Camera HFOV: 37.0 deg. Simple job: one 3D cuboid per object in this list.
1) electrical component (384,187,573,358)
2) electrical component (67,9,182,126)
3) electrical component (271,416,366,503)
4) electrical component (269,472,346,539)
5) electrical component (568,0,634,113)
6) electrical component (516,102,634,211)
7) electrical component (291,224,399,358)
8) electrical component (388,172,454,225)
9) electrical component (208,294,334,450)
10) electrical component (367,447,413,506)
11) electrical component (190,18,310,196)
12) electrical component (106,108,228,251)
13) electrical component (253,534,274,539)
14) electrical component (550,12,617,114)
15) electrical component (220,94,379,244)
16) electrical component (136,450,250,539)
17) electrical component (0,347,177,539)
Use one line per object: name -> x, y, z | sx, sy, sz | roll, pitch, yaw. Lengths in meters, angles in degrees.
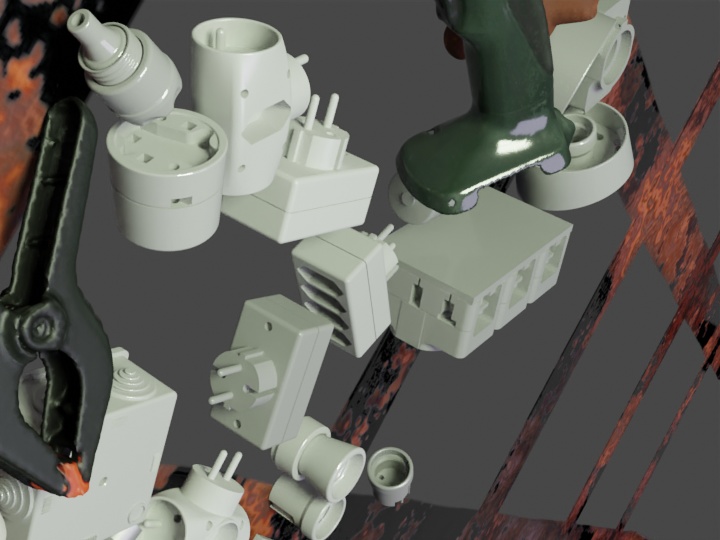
electrical component -> 0.082, -0.001, 0.814 | 0.150, 0.089, 0.061 | -32, 140, -46
electrical component -> -0.104, -0.090, 0.462 | 0.035, 0.035, 0.061 | -58, 151, -9
electrical component -> -0.031, 0.136, 0.778 | 0.045, 0.055, 0.045 | -42, 147, -36
electrical component -> -0.040, 0.175, 0.808 | 0.040, 0.046, 0.040 | -42, 147, -36
electrical component -> 0.182, -0.179, 0.864 | 0.050, 0.056, 0.089 | -40, 146, -37
electrical component -> 0.176, -0.094, 0.892 | 0.099, 0.099, 0.064 | -48, 144, -26
electrical component -> 0.000, 0.000, 0.716 | 0.075, 0.047, 0.083 | -47, 150, -28
electrical component -> 0.053, -0.059, 0.763 | 0.078, 0.040, 0.040 | -28, 137, -49
electrical component -> -0.066, 0.065, 0.659 | 0.076, 0.047, 0.083 | -10, 123, -58
electrical component -> 0.027, 0.183, 0.944 | 0.040, 0.040, 0.046 | -49, 156, -25
electrical component -> -0.052, -0.088, 0.546 | 0.079, 0.043, 0.077 | -36, 143, -44
electrical component -> -0.091, -0.042, 0.508 | 0.055, 0.055, 0.047 | -38, 148, -40
electrical component -> -0.079, 0.225, 0.766 | 0.078, 0.063, 0.121 | -58, 153, -9
electrical component -> 0.135, -0.149, 0.791 | 0.108, 0.060, 0.108 | -59, 175, -8
electrical component -> -0.029, -0.063, 0.606 | 0.083, 0.047, 0.075 | -17, 128, -55
electrical component -> -0.099, 0.150, 0.682 | 0.079, 0.044, 0.077 | -63, 153, 0
electrical component -> -0.145, 0.095, 0.544 | 0.100, 0.048, 0.099 | -15, 127, -55
